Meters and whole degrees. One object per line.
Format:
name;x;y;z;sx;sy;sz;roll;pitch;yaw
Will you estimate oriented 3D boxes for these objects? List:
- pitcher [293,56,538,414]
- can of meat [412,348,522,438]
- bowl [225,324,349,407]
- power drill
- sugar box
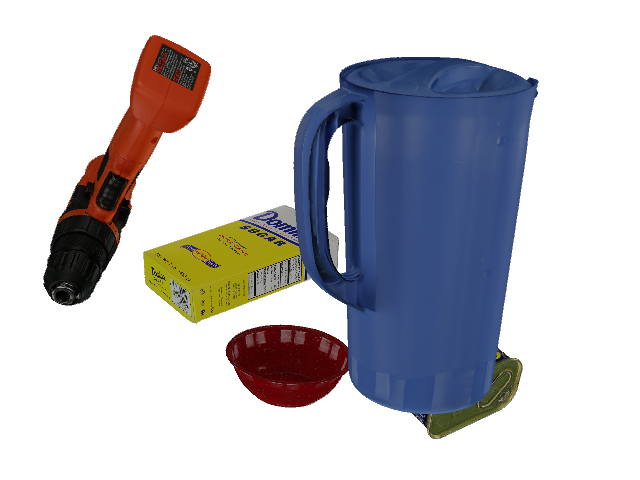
pitcher;0.067;-0.003;0.754;0.149;0.243;0.145;6;21;13
can of meat;0.108;0.113;0.923;0.101;0.057;0.084;-18;40;-31
bowl;-0.041;0.166;1.358;0.162;0.055;0.162;4;21;-2
power drill;-0.159;-0.057;0.851;0.057;0.188;0.184;27;33;-17
sugar box;-0.078;0.019;1.067;0.175;0.048;0.093;-23;38;-32
